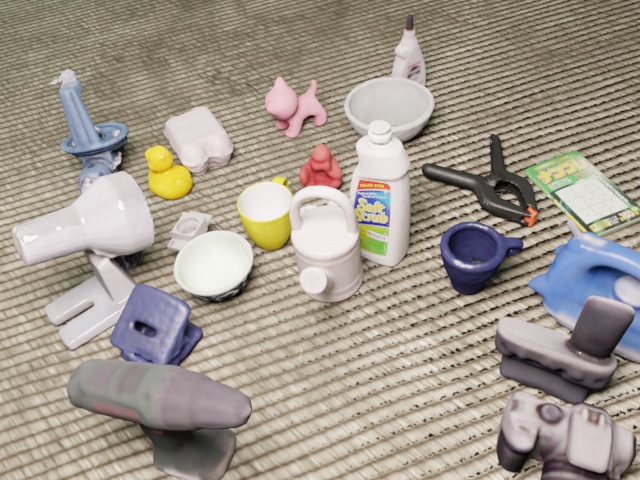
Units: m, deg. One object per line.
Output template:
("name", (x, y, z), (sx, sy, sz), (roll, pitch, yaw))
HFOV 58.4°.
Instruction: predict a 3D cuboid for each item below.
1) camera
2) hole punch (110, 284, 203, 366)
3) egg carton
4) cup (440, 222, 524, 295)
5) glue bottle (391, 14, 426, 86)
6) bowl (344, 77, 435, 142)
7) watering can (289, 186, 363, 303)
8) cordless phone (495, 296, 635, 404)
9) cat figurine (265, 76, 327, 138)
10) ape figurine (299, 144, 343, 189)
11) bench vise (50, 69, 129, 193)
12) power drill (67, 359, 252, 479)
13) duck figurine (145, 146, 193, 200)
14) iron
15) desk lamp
("camera", (0.269, 0.254, 0.638), (0.143, 0.101, 0.137), (14, 53, 18))
("hole punch", (-0.236, 0.131, 0.814), (0.108, 0.091, 0.101), (19, 55, 22))
("egg carton", (-0.233, -0.194, 1.105), (0.107, 0.069, 0.150), (-27, 52, -15))
("cup", (0.232, 0.033, 0.836), (0.117, 0.095, 0.091), (-8, 49, 1))
("glue bottle", (0.174, -0.361, 1.127), (0.078, 0.173, 0.037), (-35, 54, -21))
("bowl", (0.131, -0.233, 1.088), (0.167, 0.075, 0.167), (-4, 49, 4))
("watering can", (0.010, 0.003, 0.824), (0.101, 0.194, 0.172), (-12, 49, -3))
("cordless phone", (0.296, 0.110, 0.702), (0.147, 0.185, 0.094), (15, 53, 19))
("cat figurine", (-0.054, -0.266, 1.112), (0.128, 0.118, 0.067), (-31, 53, -18))
("ape figurine", (0.003, -0.127, 1.003), (0.077, 0.092, 0.076), (18, 54, 21))
("bench vise", (-0.395, -0.174, 1.009), (0.121, 0.220, 0.207), (-25, 51, -14))
("power drill", (-0.167, 0.207, 0.663), (0.229, 0.209, 0.076), (9, 52, 15))
("duck figurine", (-0.282, -0.130, 1.046), (0.078, 0.086, 0.104), (-37, 55, -22))
("iron", (0.417, 0.072, 0.748), (0.257, 0.142, 0.119), (31, 60, 29))
("desk lamp", (-0.331, 0.025, 0.836), (0.203, 0.214, 0.117), (-36, 54, -21))
